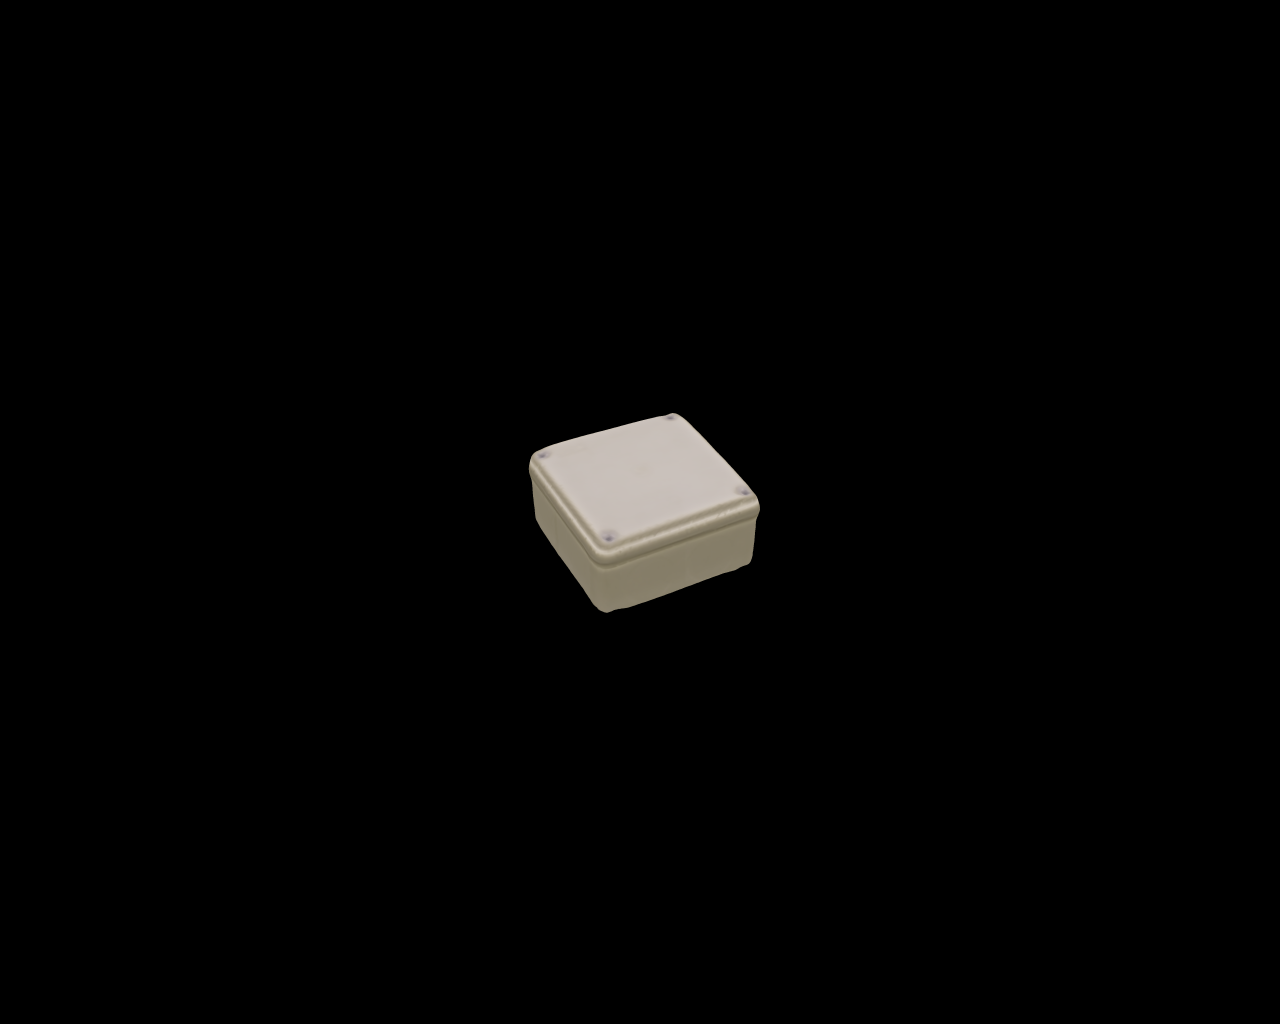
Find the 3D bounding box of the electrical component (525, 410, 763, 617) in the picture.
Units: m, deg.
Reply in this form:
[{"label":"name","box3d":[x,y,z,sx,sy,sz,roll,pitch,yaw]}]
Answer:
[{"label":"electrical component","box3d":[0.001,-0.003,0.650,0.109,0.056,0.109,-17,41,-21]}]
